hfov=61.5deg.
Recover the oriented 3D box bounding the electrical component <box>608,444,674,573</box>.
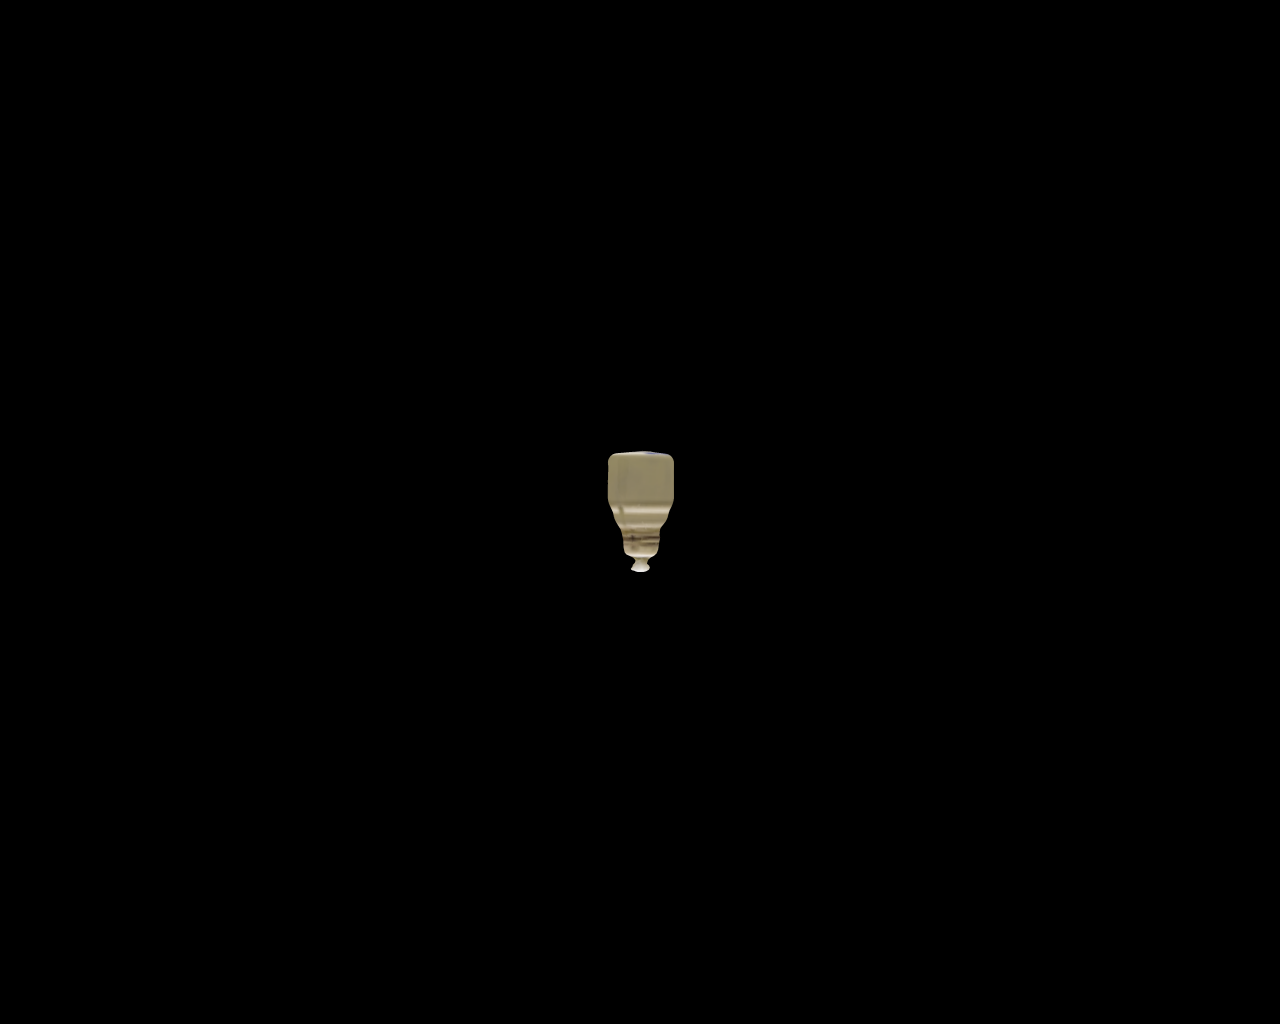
[{"bbox_3d":[0.001,-0.003,0.650,0.040,0.078,0.040,0,0,0],"label":"electrical component"}]
